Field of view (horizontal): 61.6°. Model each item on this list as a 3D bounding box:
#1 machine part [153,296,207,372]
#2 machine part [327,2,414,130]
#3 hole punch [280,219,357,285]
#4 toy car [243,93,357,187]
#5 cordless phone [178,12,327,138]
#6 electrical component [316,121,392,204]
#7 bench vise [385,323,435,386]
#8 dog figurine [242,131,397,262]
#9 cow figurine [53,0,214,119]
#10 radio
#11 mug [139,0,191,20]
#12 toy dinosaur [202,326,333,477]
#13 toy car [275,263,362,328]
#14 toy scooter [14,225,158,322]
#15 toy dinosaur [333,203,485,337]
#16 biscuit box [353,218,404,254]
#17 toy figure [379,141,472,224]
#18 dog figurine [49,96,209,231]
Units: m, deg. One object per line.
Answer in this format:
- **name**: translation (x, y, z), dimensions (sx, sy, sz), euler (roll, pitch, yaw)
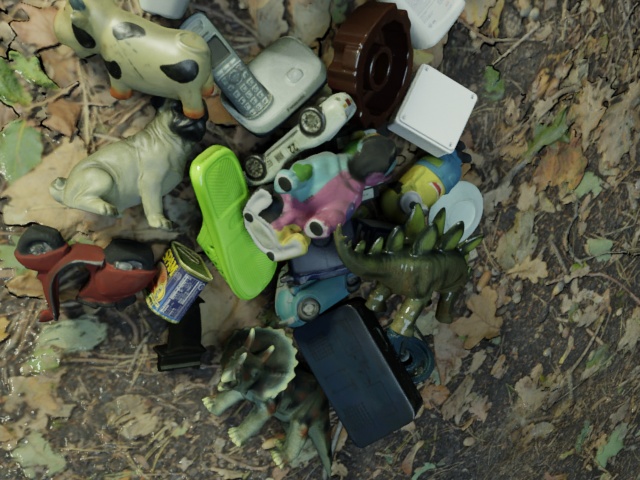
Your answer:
- **machine part**: translation (-0.220, 0.149, 0.858), dimensions (0.084, 0.039, 0.138), euler (5, 109, -22)
- **machine part**: translation (0.076, -0.254, 0.787), dimensions (0.179, 0.056, 0.179), euler (-41, 142, -42)
- **hole punch**: translation (-0.002, -0.003, 0.834), dimensions (0.142, 0.116, 0.092), euler (-11, 149, -9)
- **toy car**: translation (-0.035, -0.138, 0.764), dimensions (0.202, 0.073, 0.056), euler (-33, 102, 32)
- **cordless phone**: translation (-0.093, -0.249, 0.738), dimensions (0.146, 0.089, 0.184), euler (-43, 118, -5)
- **electrical component**: translation (0.054, -0.122, 0.874), dimensions (0.115, 0.058, 0.134), euler (-16, 116, -18)
- **bench vise**: translation (0.131, 0.232, 1.004), dimensions (0.224, 0.129, 0.240), euler (-19, 135, -27)
- **dog figurine**: translation (0.013, -0.075, 0.769), dimensions (0.108, 0.191, 0.219), euler (54, 48, -4)
- **cow figurine**: translation (-0.225, -0.234, 0.647), dimensions (0.195, 0.085, 0.127), euler (17, 140, 0)
- **radio**: translation (0.066, 0.218, 0.912), dimensions (0.131, 0.073, 0.229), euler (-33, 84, 21)
- **mug**: translation (-0.177, -0.329, 0.665), dimensions (0.109, 0.081, 0.107), euler (10, 114, -17)
- **toy dinosaur**: translation (-0.057, 0.284, 0.953), dimensions (0.192, 0.131, 0.404), euler (-49, 129, -1)
- **toy car**: translation (-0.015, 0.072, 0.892), dimensions (0.162, 0.109, 0.103), euler (-33, 91, -16)
- **toy scooter**: translation (-0.327, 0.058, 0.747), dimensions (0.184, 0.075, 0.135), euler (12, 104, -26)
- **toy dinosaur**: translation (0.151, 0.043, 0.854), dimensions (0.471, 0.105, 0.198), euler (0, 115, -52)
- **biscuit box**: translation (0.139, 0.005, 0.942), dimensions (0.202, 0.059, 0.062), euler (5, 108, -41)
- **toy figure**: translation (0.183, -0.098, 0.935), dimensions (0.082, 0.089, 0.180), euler (47, 76, -13)
- **dog figurine**: translation (-0.248, -0.120, 0.714), dimensions (0.172, 0.121, 0.190), euler (13, 89, -32)
